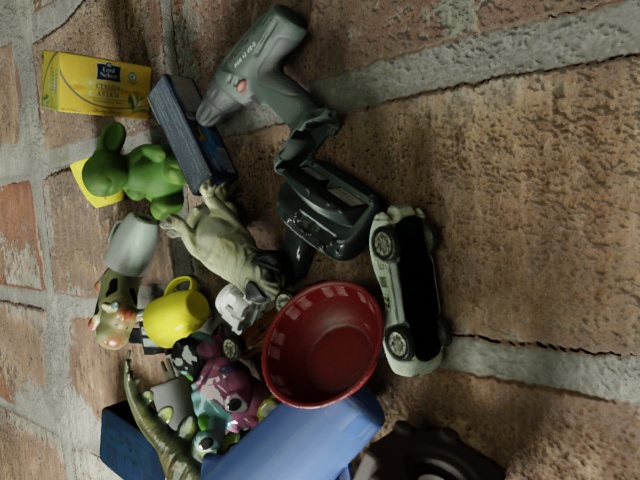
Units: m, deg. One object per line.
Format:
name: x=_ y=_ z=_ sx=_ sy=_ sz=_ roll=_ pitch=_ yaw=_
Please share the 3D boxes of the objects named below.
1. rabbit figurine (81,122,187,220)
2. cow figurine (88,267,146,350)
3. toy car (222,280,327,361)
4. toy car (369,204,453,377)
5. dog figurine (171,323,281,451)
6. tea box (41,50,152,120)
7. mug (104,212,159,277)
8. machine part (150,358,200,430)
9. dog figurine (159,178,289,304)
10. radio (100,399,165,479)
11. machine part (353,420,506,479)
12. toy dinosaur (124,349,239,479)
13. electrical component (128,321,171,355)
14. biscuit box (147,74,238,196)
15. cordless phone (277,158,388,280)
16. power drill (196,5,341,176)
rabbit figurine: x=-0.315 y=-0.122 z=0.893 sx=0.121 sy=0.170 sz=0.159 roll=-49 pitch=67 yaw=32
cow figurine: x=-0.369 y=0.118 z=0.990 sx=0.127 sy=0.085 sz=0.195 roll=-49 pitch=33 yaw=27
toy car: x=-0.059 y=0.119 z=0.767 sx=0.202 sy=0.089 sz=0.053 roll=-39 pitch=69 yaw=35
toy car: x=0.104 y=0.058 z=0.631 sx=0.056 sy=0.073 sz=0.201 roll=-7 pitch=91 yaw=59
dog figurine: x=-0.138 y=0.225 z=0.841 sx=0.108 sy=0.191 sz=0.219 roll=-57 pitch=30 yaw=10
tea box: x=-0.384 y=-0.265 z=0.932 sx=0.068 sy=0.169 sz=0.098 roll=19 pitch=108 yaw=37
mug: x=-0.350 y=-0.002 z=1.004 sx=0.110 sy=0.080 sz=0.107 roll=38 pitch=106 yaw=36
machine part: x=-0.238 y=0.327 z=0.950 sx=0.079 sy=0.079 sz=0.243 roll=-30 pitch=78 yaw=38
dog figurine: x=-0.127 y=0.019 z=0.810 sx=0.121 sy=0.172 sz=0.190 roll=-43 pitch=89 yaw=6
radio: x=-0.339 y=0.408 z=1.048 sx=0.230 sy=0.073 sz=0.131 roll=13 pitch=103 yaw=36
machine part: x=0.127 y=0.273 z=0.584 sx=0.180 sy=0.179 sz=0.056 roll=27 pitch=110 yaw=34
toy dinosaur: x=-0.183 y=0.386 z=0.847 sx=0.198 sy=0.105 sz=0.471 roll=-44 pitch=91 yaw=5
electrical component: x=-0.308 y=0.177 z=1.006 sx=0.119 sy=0.048 sz=0.074 roll=-13 pitch=87 yaw=40
biscuit box: x=-0.207 y=-0.168 z=0.870 sx=0.063 sy=0.059 sz=0.202 roll=-37 pitch=72 yaw=35
cordless phone: x=-0.001 y=-0.002 z=0.723 sx=0.147 sy=0.089 sz=0.184 roll=37 pitch=129 yaw=29
power drill: x=-0.074 y=-0.188 z=0.753 sx=0.232 sy=0.086 sz=0.207 roll=-47 pitch=59 yaw=30
